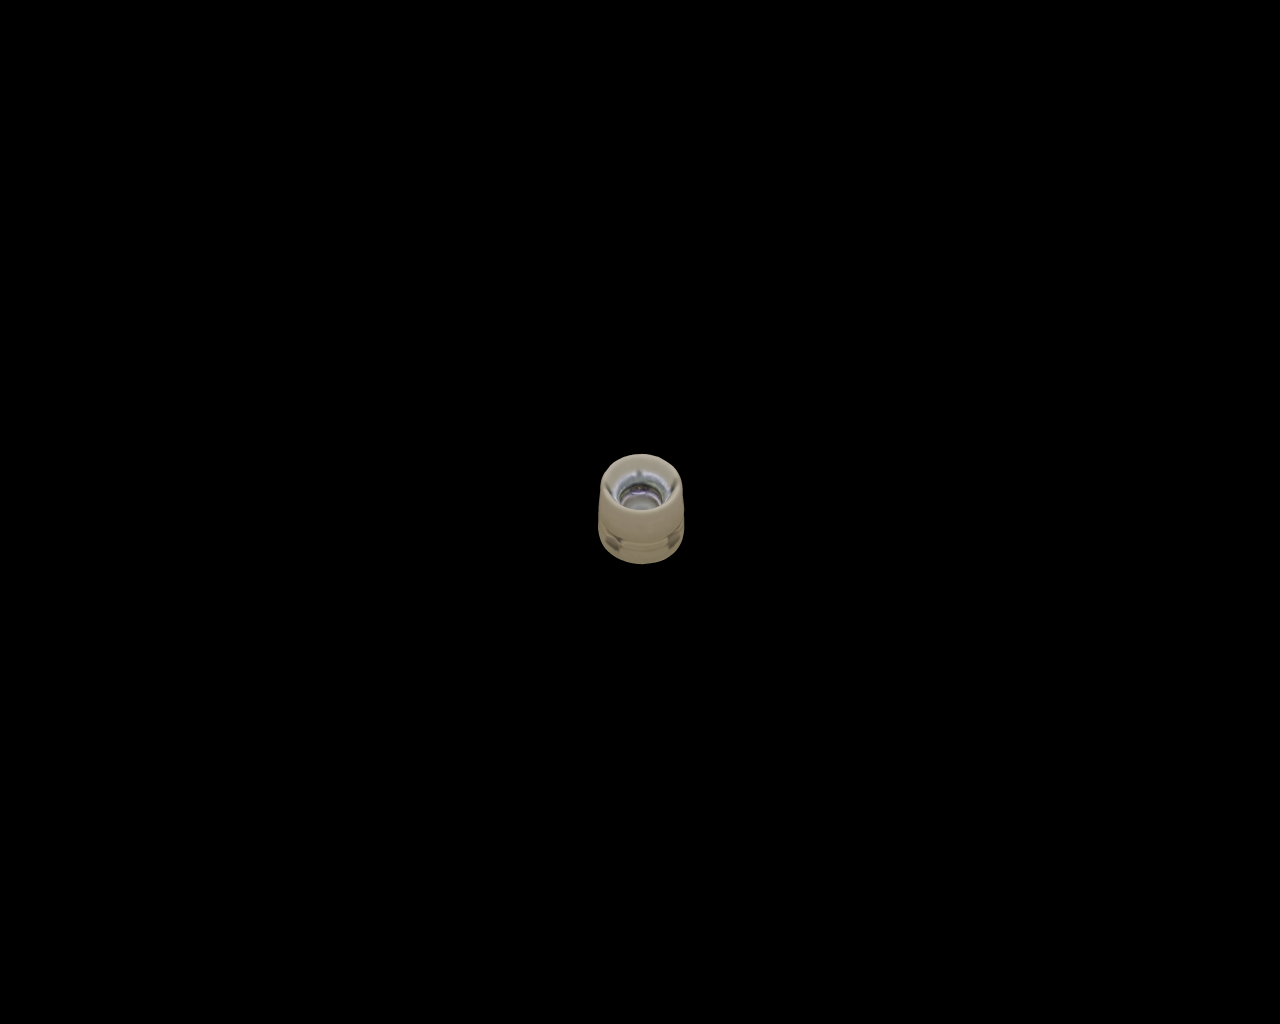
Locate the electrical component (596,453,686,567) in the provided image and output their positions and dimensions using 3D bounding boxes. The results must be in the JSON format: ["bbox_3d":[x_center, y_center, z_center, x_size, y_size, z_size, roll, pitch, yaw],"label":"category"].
[{"bbox_3d":[0.001,-0.003,0.650,0.055,0.055,0.047,0,-41,0],"label":"electrical component"}]
